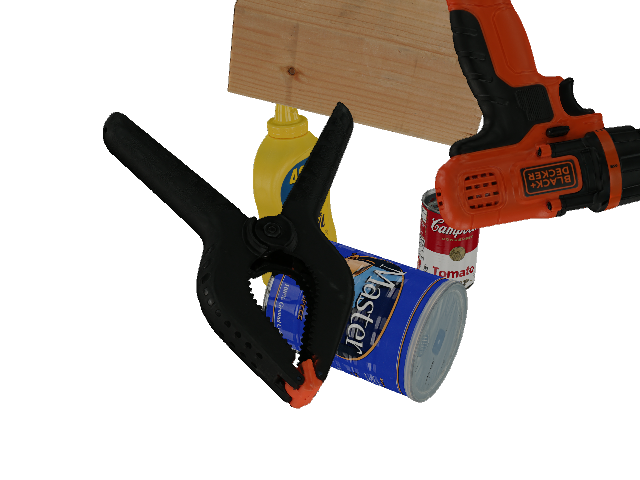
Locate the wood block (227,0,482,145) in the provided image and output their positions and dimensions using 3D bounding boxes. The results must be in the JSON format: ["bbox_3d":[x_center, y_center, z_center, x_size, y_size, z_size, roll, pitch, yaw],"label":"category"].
[{"bbox_3d":[0.038,-0.155,0.869,0.206,0.091,0.090,14,46,4],"label":"wood block"}]

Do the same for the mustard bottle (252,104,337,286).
[{"bbox_3d":[-0.027,-0.051,1.089,0.058,0.192,0.096,15,31,37],"label":"mustard bottle"}]

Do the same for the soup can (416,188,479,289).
[{"bbox_3d":[0.144,-0.001,1.203,0.068,0.102,0.068,1,29,-1],"label":"soup can"}]

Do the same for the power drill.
[{"bbox_3d":[0.152,-0.109,0.676,0.184,0.187,0.057,-11,-2,-4],"label":"power drill"}]

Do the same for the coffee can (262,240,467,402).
[{"bbox_3d":[0.037,0.062,0.886,0.140,0.103,0.102,18,8,26],"label":"coffee can"}]

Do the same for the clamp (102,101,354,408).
[{"bbox_3d":[-0.044,-0.001,0.641,0.164,0.210,0.036,0,-32,-16],"label":"clamp"}]
